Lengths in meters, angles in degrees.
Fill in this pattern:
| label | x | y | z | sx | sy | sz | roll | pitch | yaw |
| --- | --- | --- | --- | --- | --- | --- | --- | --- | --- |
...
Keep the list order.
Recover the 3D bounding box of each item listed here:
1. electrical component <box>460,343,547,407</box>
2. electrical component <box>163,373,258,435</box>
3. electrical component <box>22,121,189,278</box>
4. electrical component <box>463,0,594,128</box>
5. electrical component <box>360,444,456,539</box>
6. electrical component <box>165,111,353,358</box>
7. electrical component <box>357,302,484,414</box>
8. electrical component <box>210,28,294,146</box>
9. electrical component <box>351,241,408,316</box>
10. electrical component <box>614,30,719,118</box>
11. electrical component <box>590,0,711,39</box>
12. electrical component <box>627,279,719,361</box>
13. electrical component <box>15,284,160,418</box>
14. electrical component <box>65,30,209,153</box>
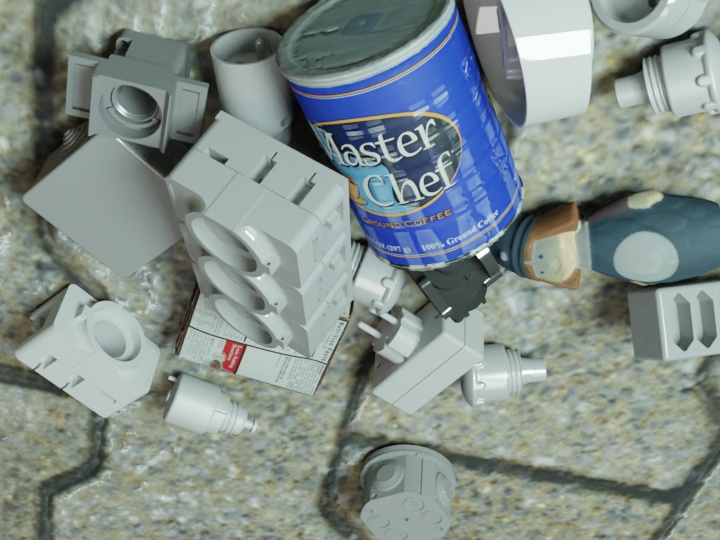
| label | x | y | z | sx | sy | sz | roll | pitch | yaw |
| --- | --- | --- | --- | --- | --- | --- | --- | --- | --- |
| electrical component | 0.105 | 0.075 | 0.792 | 0.062 | 0.048 | 0.048 | -4 | 131 | 0 |
| electrical component | -0.119 | 0.110 | 0.849 | 0.078 | 0.040 | 0.040 | 22 | 130 | -13 |
| electrical component | -0.154 | -0.055 | 0.701 | 0.100 | 0.048 | 0.100 | -32 | 121 | 29 |
| electrical component | 0.091 | -0.127 | 0.581 | 0.064 | 0.099 | 0.099 | -6 | 131 | 3 |
| electrical component | 0.039 | 0.186 | 0.892 | 0.080 | 0.051 | 0.080 | 3 | 132 | 3 |
| electrical component | -0.059 | -0.013 | 0.659 | 0.089 | 0.061 | 0.150 | 29 | 156 | 15 |
| electrical component | 0.034 | 0.051 | 0.775 | 0.076 | 0.047 | 0.083 | 32 | 127 | -20 |
| electrical component | -0.063 | -0.100 | 0.654 | 0.043 | 0.043 | 0.081 | 0 | 132 | 6 |
| electrical component | 0.000 | 0.000 | 0.737 | 0.062 | 0.048 | 0.048 | 22 | 130 | -1 |
| electrical component | 0.180 | -0.109 | 0.621 | 0.062 | 0.048 | 0.048 | -11 | 130 | 24 |
| electrical component | 0.193 | -0.171 | 0.558 | 0.074 | 0.052 | 0.138 | -9 | 161 | -47 |
| electrical component | 0.220 | 0.033 | 0.732 | 0.083 | 0.047 | 0.076 | -6 | 179 | -17 |
| electrical component | -0.200 | 0.060 | 0.805 | 0.056 | 0.050 | 0.089 | -32 | 122 | 29 |
| electrical component | -0.130 | -0.109 | 0.640 | 0.081 | 0.063 | 0.042 | 13 | 132 | -5 |
